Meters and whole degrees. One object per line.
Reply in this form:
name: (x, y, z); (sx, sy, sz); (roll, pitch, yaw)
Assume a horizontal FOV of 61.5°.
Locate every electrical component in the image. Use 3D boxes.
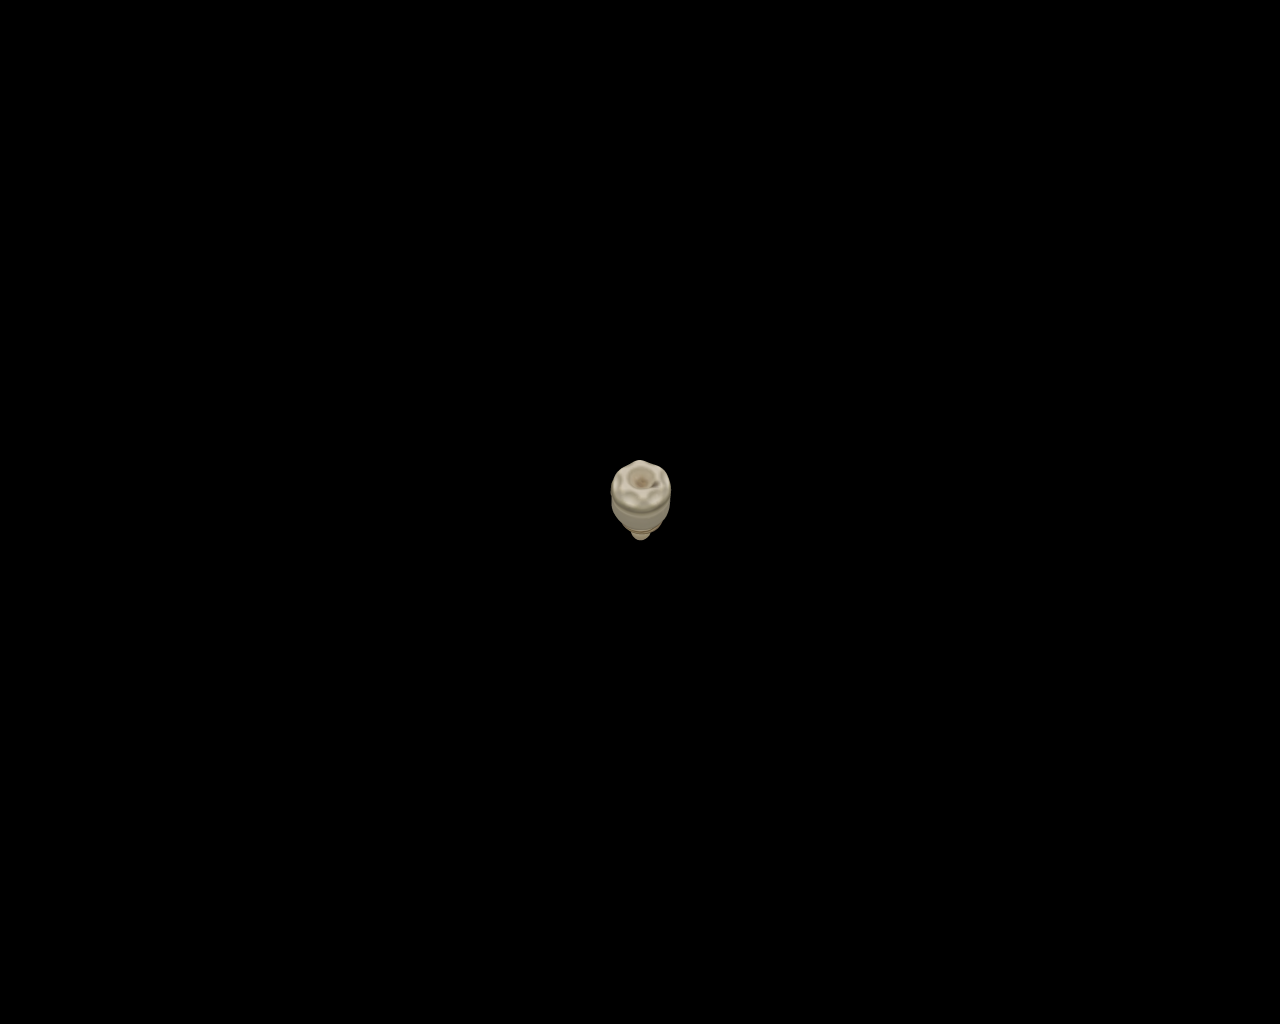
electrical component: (0.001, -0.003, 0.650); (0.035, 0.035, 0.061); (0, -36, 0)
